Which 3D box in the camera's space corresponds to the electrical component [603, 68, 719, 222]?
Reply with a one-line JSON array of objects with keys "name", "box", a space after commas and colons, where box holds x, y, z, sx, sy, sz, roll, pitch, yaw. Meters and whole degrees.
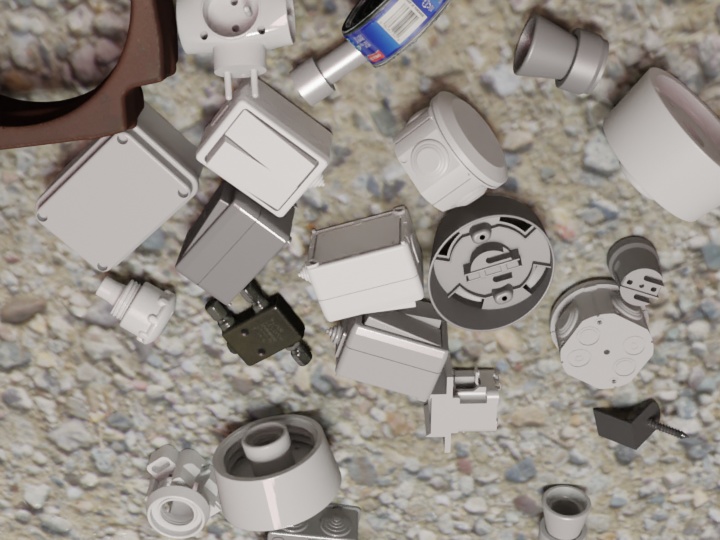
[{"name": "electrical component", "box": [0.220, -0.083, 0.765, 0.108, 0.108, 0.060, 36, 122, -18]}]

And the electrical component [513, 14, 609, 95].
[{"name": "electrical component", "box": [0.142, -0.152, 0.761, 0.055, 0.045, 0.045, 16, 120, -8]}]

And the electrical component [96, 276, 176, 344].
[{"name": "electrical component", "box": [-0.186, 0.028, 0.883, 0.062, 0.048, 0.048, 31, 118, -8]}]

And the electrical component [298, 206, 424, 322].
[{"name": "electrical component", "box": [0.000, 0.000, 0.847, 0.096, 0.061, 0.061, -14, 119, 11]}]

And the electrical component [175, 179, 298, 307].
[{"name": "electrical component", "box": [-0.103, -0.024, 0.838, 0.061, 0.061, 0.096, 37, 116, -18]}]

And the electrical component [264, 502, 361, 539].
[{"name": "electrical component", "box": [-0.048, 0.267, 1.017, 0.100, 0.048, 0.099, 6, 118, -4]}]

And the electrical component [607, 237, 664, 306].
[{"name": "electrical component", "box": [0.218, 0.002, 0.848, 0.040, 0.046, 0.040, 1, 121, 2]}]

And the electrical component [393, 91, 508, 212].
[{"name": "electrical component", "box": [0.067, -0.085, 0.784, 0.051, 0.080, 0.080, -35, 114, 26]}]

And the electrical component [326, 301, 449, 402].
[{"name": "electrical component", "box": [0.021, 0.055, 0.879, 0.096, 0.061, 0.061, 17, 120, -7]}]

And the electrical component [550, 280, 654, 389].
[{"name": "electrical component", "box": [0.197, 0.053, 0.877, 0.080, 0.051, 0.080, 1, 121, 2]}]

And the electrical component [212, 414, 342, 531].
[{"name": "electrical component", "box": [-0.075, 0.166, 0.927, 0.108, 0.108, 0.060, -10, 114, 8]}]

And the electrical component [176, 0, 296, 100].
[{"name": "electrical component", "box": [-0.085, -0.159, 0.755, 0.077, 0.044, 0.079, -4, 87, 5]}]

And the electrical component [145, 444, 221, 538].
[{"name": "electrical component", "box": [-0.163, 0.206, 0.980, 0.058, 0.057, 0.078, -34, 114, 20]}]

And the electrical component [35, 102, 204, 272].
[{"name": "electrical component", "box": [-0.183, -0.062, 0.821, 0.113, 0.057, 0.078, -39, 112, 22]}]

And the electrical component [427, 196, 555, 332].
[{"name": "electrical component", "box": [0.102, -0.006, 0.838, 0.099, 0.064, 0.099, 1, 121, 2]}]

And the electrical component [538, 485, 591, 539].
[{"name": "electrical component", "box": [0.188, 0.233, 0.988, 0.045, 0.045, 0.055, 1, 121, 2]}]

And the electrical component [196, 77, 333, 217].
[{"name": "electrical component", "box": [-0.065, -0.086, 0.799, 0.096, 0.061, 0.061, 35, 116, -17]}]

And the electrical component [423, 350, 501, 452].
[{"name": "electrical component", "box": [0.087, 0.112, 0.923, 0.064, 0.042, 0.081, 0, 121, 1]}]
